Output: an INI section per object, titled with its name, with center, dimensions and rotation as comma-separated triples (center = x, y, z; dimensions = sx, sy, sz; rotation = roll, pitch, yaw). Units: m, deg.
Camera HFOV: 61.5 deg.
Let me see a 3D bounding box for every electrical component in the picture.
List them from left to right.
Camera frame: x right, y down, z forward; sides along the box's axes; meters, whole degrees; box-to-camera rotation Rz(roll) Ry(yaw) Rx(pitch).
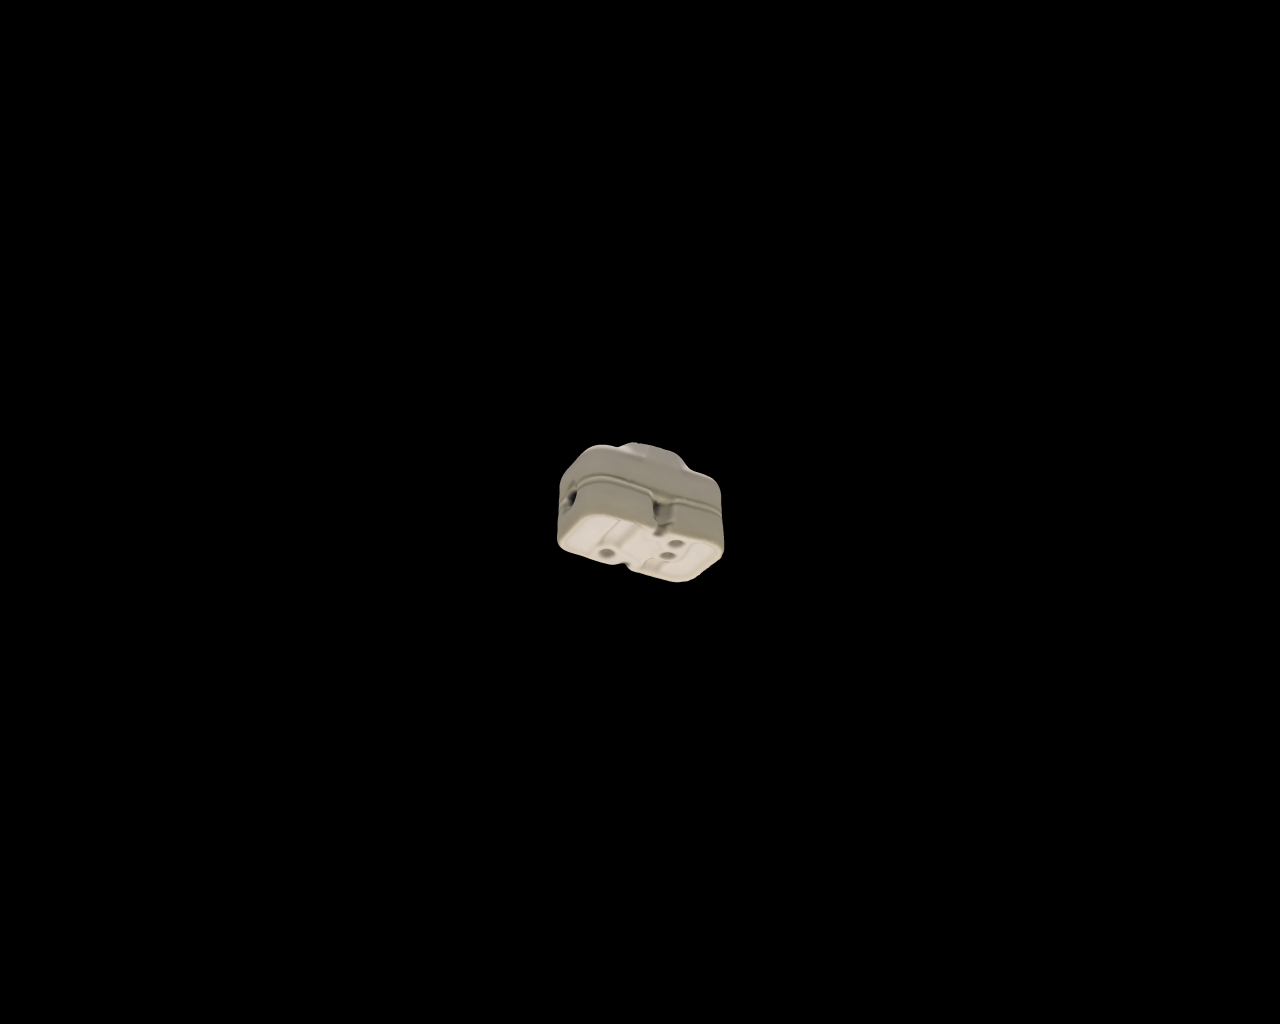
[electrical component]
center = 0.001, -0.003, 0.650
dimensions = 0.095, 0.059, 0.053
rotation = 17, -36, -24
